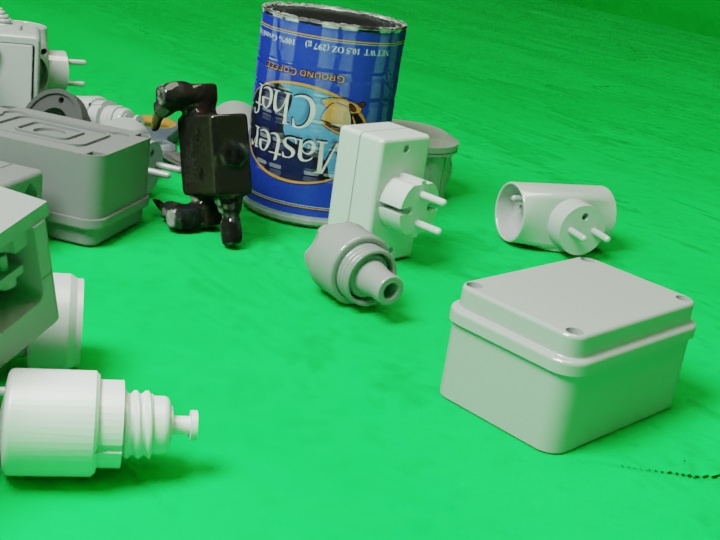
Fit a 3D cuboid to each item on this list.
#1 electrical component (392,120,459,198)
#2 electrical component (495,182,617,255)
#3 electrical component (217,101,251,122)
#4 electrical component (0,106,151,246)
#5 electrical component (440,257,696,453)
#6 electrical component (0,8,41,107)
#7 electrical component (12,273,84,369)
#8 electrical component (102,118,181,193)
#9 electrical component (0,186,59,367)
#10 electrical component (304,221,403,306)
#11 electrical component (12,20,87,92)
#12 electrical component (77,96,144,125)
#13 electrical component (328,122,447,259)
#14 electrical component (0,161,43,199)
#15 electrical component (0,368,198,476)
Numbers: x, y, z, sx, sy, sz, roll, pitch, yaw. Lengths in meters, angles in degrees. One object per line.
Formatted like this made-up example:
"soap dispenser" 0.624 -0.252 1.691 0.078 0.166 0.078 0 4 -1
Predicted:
"electrical component" 0.036 -0.089 0.863 0.080 0.051 0.080 8 19 -3
"electrical component" 0.148 -0.034 0.767 0.077 0.044 0.079 1 21 -22
"electrical component" -0.098 -0.107 0.874 0.044 0.044 0.065 2 25 -17
"electrical component" -0.197 -0.061 0.677 0.113 0.057 0.078 13 20 12
"electrical component" 0.103 0.037 0.530 0.113 0.057 0.078 -11 27 -43
"electrical component" -0.285 -0.157 0.849 0.062 0.096 0.061 2 21 -18
"electrical component" -0.153 0.022 0.481 0.055 0.045 0.045 3 20 -16
"electrical component" -0.164 -0.075 0.750 0.079 0.044 0.077 13 20 12
"electrical component" -0.190 0.024 0.377 0.089 0.061 0.150 17 37 19
"electrical component" 0.000 0.000 0.611 0.043 0.043 0.062 -5 25 -35
"electrical component" -0.274 -0.170 0.920 0.079 0.077 0.044 -2 22 -30
"electrical component" -0.203 -0.115 0.834 0.078 0.040 0.040 5 16 25
"electrical component" 0.024 -0.044 0.684 0.076 0.083 0.047 25 25 38
"electrical component" -0.230 -0.035 0.604 0.077 0.047 0.065 13 20 12
"electrical component" -0.101 0.058 0.409 0.078 0.040 0.040 3 20 -14
